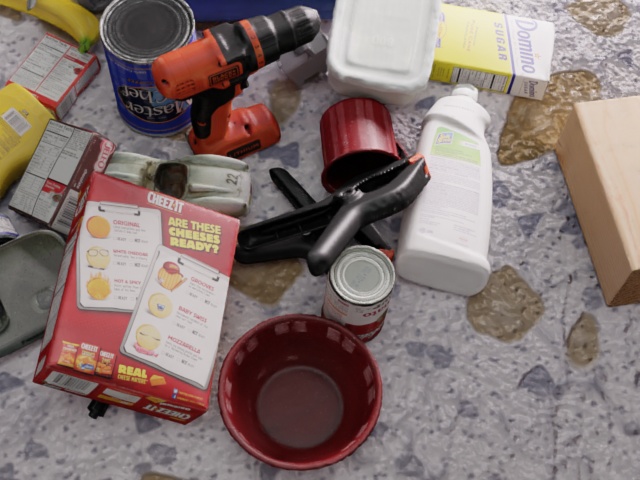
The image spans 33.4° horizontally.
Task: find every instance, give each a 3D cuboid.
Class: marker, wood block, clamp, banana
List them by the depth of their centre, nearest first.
[{"bbox_3d":[-0.201,0.129,1.089,0.020,0.020,0.121,23,64,11],"label":"marker"},{"bbox_3d":[0.023,-0.032,1.101,0.209,0.036,0.165,-34,26,-28],"label":"clamp"},{"bbox_3d":[0.333,-0.043,1.150,0.090,0.091,0.206,-8,62,-6],"label":"wood block"},{"bbox_3d":[-0.008,0.001,1.151,0.171,0.039,0.120,26,73,15],"label":"clamp"},{"bbox_3d":[-0.331,-0.278,1.284,0.198,0.037,0.069,29,22,21],"label":"banana"}]

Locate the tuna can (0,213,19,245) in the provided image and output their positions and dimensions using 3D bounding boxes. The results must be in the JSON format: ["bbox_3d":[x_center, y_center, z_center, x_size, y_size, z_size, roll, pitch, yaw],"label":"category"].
[{"bbox_3d":[-0.354,0.011,1.113,0.086,0.086,0.034,-29,68,-16],"label":"tuna can"}]

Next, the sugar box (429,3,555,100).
[{"bbox_3d":[0.187,-0.228,1.272,0.176,0.048,0.093,9,62,5],"label":"sugar box"}]

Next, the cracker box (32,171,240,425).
[{"bbox_3d":[-0.180,0.059,1.066,0.164,0.072,0.213,19,60,-22],"label":"cracker box"}]

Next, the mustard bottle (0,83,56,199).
[{"bbox_3d":[-0.380,-0.084,1.178,0.096,0.058,0.191,45,69,7],"label":"mustard bottle"}]

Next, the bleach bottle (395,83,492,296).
[{"bbox_3d":[0.151,-0.067,1.177,0.102,0.068,0.250,15,59,-2],"label":"bleach bottle"}]

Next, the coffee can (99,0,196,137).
[{"bbox_3d":[-0.186,-0.196,1.195,0.103,0.140,0.103,1,62,-1],"label":"coffee can"}]

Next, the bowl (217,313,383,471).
[{"bbox_3d":[-0.020,0.157,1.057,0.162,0.055,0.162,0,62,-1],"label":"bowl"}]

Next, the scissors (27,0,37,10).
[{"bbox_3d":[-0.325,-0.346,1.319,0.096,0.016,0.202,-10,48,-15],"label":"scissors"}]

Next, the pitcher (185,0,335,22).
[{"bbox_3d":[-0.085,-0.320,1.266,0.242,0.145,0.149,1,59,-4],"label":"pitcher"}]

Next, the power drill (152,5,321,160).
[{"bbox_3d":[-0.084,-0.165,1.154,0.184,0.188,0.057,-22,63,-11],"label":"power drill"}]

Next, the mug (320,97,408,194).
[{"bbox_3d":[0.053,-0.100,1.185,0.117,0.093,0.081,14,52,-29],"label":"mug"}]

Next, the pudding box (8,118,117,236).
[{"bbox_3d":[-0.276,-0.068,1.143,0.090,0.039,0.113,20,82,43],"label":"pudding box"}]

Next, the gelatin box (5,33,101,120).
[{"bbox_3d":[-0.313,-0.192,1.254,0.073,0.030,0.089,25,64,13],"label":"gelatin box"}]

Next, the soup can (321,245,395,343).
[{"bbox_3d":[0.038,0.057,1.084,0.068,0.102,0.068,2,62,-3],"label":"soup can"}]
